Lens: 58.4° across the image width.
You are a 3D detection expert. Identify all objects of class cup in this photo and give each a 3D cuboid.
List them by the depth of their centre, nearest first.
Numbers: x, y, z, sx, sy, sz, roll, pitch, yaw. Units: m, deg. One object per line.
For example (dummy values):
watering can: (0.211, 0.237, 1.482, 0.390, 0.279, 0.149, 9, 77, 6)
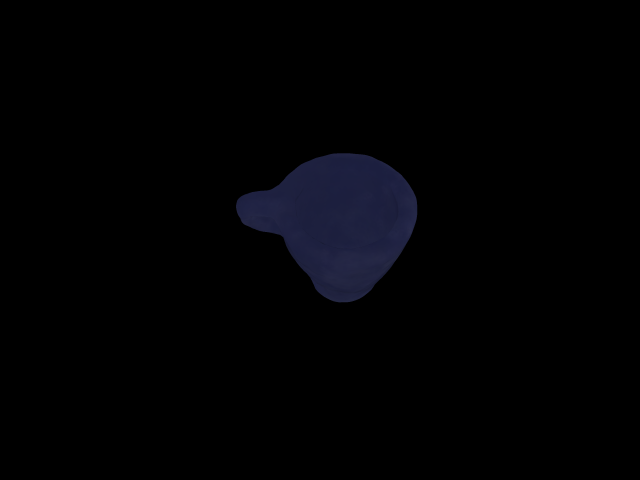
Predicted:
cup: (0.004, 0.001, 0.400, 0.117, 0.095, 0.091, 3, 56, 2)
